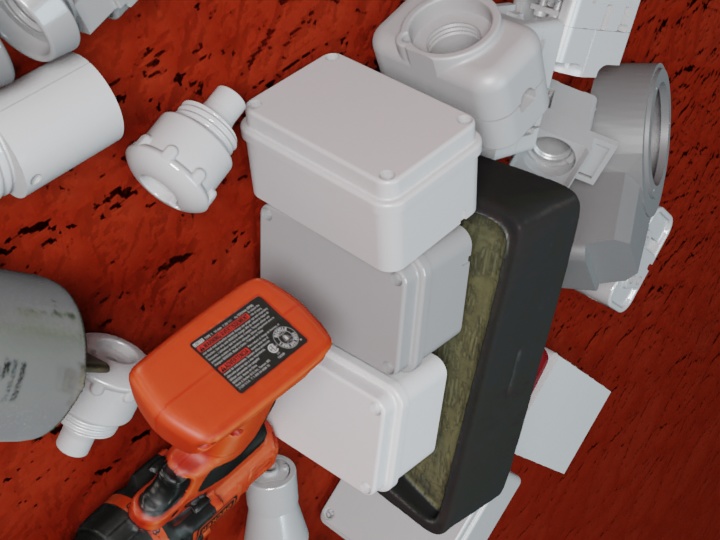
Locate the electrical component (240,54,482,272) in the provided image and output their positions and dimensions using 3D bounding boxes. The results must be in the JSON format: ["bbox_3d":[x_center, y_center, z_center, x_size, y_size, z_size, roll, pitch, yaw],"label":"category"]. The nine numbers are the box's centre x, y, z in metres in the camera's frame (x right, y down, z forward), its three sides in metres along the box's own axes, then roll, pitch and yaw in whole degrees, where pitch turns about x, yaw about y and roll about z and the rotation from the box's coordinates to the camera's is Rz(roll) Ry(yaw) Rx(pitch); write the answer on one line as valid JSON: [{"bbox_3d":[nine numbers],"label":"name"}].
[{"bbox_3d":[0.000,-0.060,0.570,0.078,0.113,0.057,-37,143,-31],"label":"electrical component"}]

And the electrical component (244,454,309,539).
[{"bbox_3d":[-0.058,0.156,0.719,0.044,0.044,0.065,-30,131,-37],"label":"electrical component"}]

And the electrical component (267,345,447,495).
[{"bbox_3d":[-0.011,0.074,0.654,0.057,0.113,0.078,-28,135,-43],"label":"electrical component"}]

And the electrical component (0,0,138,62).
[{"bbox_3d":[-0.121,-0.117,0.430,0.055,0.048,0.066,-54,147,-24],"label":"electrical component"}]

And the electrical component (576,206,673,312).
[{"bbox_3d":[0.220,-0.020,0.935,0.054,0.059,0.095,24,95,-57],"label":"electrical component"}]

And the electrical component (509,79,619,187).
[{"bbox_3d":[0.138,-0.098,0.759,0.042,0.081,0.063,114,-2,-52],"label":"electrical component"}]

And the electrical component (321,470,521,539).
[{"bbox_3d":[0.045,0.170,0.803,0.108,0.109,0.056,-59,149,-3],"label":"electrical component"}]

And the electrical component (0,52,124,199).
[{"bbox_3d":[-0.144,-0.053,0.448,0.081,0.043,0.043,-38,140,-30],"label":"electrical component"}]

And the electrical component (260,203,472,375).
[{"bbox_3d":[0.000,0.000,0.614,0.057,0.113,0.078,-31,136,-41],"label":"electrical component"}]

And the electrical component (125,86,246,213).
[{"bbox_3d":[-0.080,-0.062,0.526,0.062,0.048,0.048,-56,147,-20],"label":"electrical component"}]

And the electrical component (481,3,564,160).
[{"bbox_3d":[0.087,-0.121,0.694,0.056,0.050,0.089,-20,129,-45],"label":"electrical component"}]

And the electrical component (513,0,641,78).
[{"bbox_3d":[0.144,-0.166,0.736,0.089,0.050,0.055,-11,122,-49],"label":"electrical component"}]

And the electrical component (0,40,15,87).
[{"bbox_3d":[-0.170,-0.073,0.403,0.065,0.044,0.044,-40,141,-21],"label":"electrical component"}]

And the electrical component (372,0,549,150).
[{"bbox_3d":[0.057,-0.118,0.616,0.053,0.095,0.059,-47,144,-20],"label":"electrical component"}]

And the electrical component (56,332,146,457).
[{"bbox_3d":[-0.136,0.066,0.549,0.048,0.048,0.062,2,122,-53],"label":"electrical component"}]

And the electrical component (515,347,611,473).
[{"bbox_3d":[0.152,0.116,0.944,0.089,0.062,0.150,-60,146,-1],"label":"electrical component"}]
